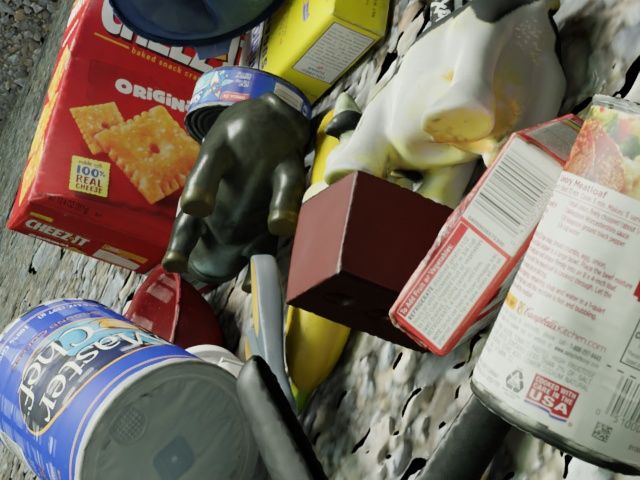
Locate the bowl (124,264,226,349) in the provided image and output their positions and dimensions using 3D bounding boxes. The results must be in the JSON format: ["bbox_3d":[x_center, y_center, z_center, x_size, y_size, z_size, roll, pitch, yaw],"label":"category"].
[{"bbox_3d":[-0.112,0.099,0.771,0.162,0.055,0.162,-50,29,40],"label":"bowl"}]

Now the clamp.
[{"bbox_3d":[0.027,0.121,0.414,0.120,0.039,0.171,-13,71,22],"label":"clamp"}]

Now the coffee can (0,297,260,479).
[{"bbox_3d":[-0.113,0.096,0.583,0.141,0.102,0.103,17,87,52],"label":"coffee can"}]

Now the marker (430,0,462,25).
[{"bbox_3d":[0.070,-0.122,0.587,0.020,0.020,0.121,-44,32,47],"label":"marker"}]

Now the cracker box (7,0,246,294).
[{"bbox_3d":[-0.133,-0.085,0.837,0.072,0.164,0.213,-32,43,54],"label":"cracker box"}]

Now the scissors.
[{"bbox_3d":[-0.021,0.062,0.540,0.202,0.016,0.096,-149,58,-78],"label":"scissors"}]

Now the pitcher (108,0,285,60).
[{"bbox_3d":[-0.109,-0.260,0.781,0.149,0.144,0.243,-42,50,30],"label":"pitcher"}]

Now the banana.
[{"bbox_3d":[0.004,-0.001,0.610,0.070,0.037,0.197,-30,44,58],"label":"banana"}]

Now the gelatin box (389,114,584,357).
[{"bbox_3d":[0.071,-0.003,0.410,0.089,0.030,0.073,-58,-17,26],"label":"gelatin box"}]

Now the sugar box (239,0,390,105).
[{"bbox_3d":[-0.010,-0.147,0.760,0.177,0.048,0.093,-34,41,54],"label":"sugar box"}]

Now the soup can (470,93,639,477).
[{"bbox_3d":[0.097,0.014,0.335,0.102,0.068,0.068,-67,22,8],"label":"soup can"}]

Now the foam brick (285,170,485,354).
[{"bbox_3d":[0.032,0.011,0.479,0.053,0.078,0.051,-31,42,58],"label":"foam brick"}]

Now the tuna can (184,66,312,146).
[{"bbox_3d":[-0.049,-0.085,0.746,0.086,0.086,0.033,-28,44,59],"label":"tuna can"}]
